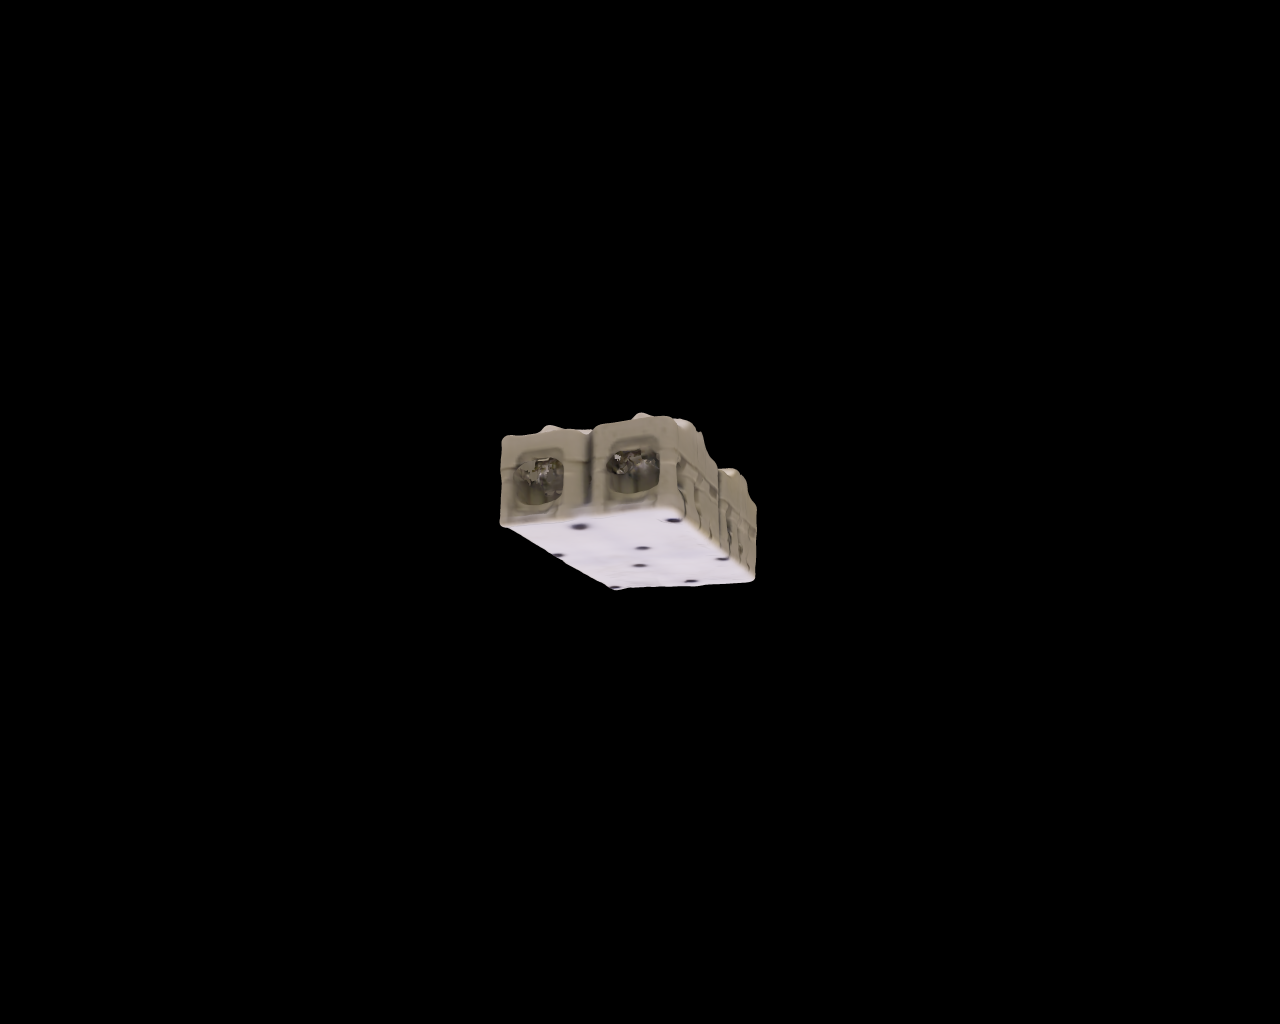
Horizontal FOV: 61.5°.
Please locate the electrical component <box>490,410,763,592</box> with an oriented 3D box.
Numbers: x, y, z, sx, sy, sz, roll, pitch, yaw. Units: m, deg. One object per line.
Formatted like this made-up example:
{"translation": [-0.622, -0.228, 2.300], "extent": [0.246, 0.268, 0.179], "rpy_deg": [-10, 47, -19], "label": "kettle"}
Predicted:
{"translation": [0.001, -0.003, 0.650], "extent": [0.105, 0.060, 0.186], "rpy_deg": [-6, -17, 19], "label": "electrical component"}
